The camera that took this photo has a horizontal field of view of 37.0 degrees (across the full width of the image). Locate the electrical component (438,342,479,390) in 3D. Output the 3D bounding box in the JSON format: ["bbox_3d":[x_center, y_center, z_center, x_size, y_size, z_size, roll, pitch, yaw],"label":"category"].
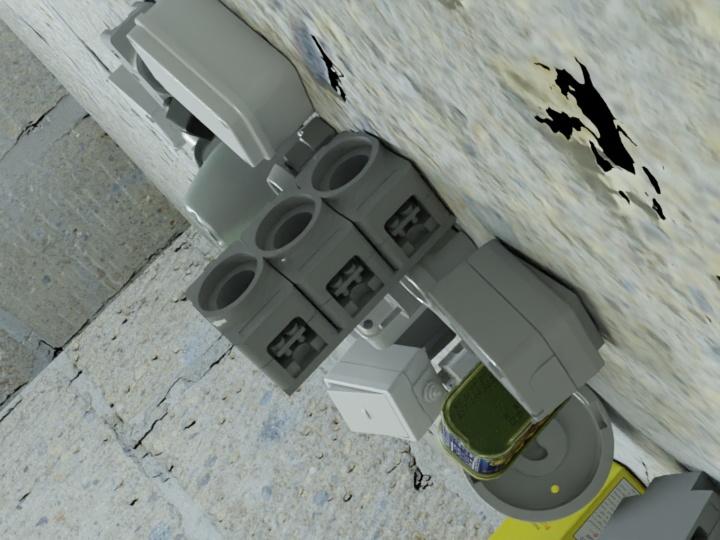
[{"bbox_3d":[0.111,0.096,0.877,0.089,0.055,0.050,45,173,-4],"label":"electrical component"}]

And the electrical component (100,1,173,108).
[{"bbox_3d":[-0.169,-0.179,0.913,0.089,0.050,0.056,48,173,-26],"label":"electrical component"}]

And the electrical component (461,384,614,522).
[{"bbox_3d":[0.125,0.124,0.774,0.108,0.108,0.060,43,179,12],"label":"electrical component"}]

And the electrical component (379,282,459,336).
[{"bbox_3d":[0.033,0.008,0.739,0.138,0.073,0.052,42,173,23],"label":"electrical component"}]

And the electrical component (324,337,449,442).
[{"bbox_3d":[0.026,0.103,0.903,0.096,0.061,0.061,5,134,45],"label":"electrical component"}]

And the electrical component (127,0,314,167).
[{"bbox_3d":[-0.094,-0.132,0.723,0.113,0.057,0.078,42,173,19],"label":"electrical component"}]

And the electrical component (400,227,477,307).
[{"bbox_3d":[0.048,-0.006,0.688,0.040,0.046,0.040,44,173,6],"label":"electrical component"}]

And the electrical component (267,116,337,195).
[{"bbox_3d":[-0.031,-0.067,0.744,0.066,0.055,0.048,42,172,24],"label":"electrical component"}]

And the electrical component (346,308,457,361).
[{"bbox_3d":[0.030,0.052,1.001,0.057,0.078,0.113,50,172,-20],"label":"electrical component"}]

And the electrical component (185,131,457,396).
[{"bbox_3d":[-0.029,-0.010,0.672,0.061,0.150,0.089,48,173,-35],"label":"electrical component"}]

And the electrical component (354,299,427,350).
[{"bbox_3d":[0.000,0.000,0.872,0.113,0.078,0.057,42,176,21],"label":"electrical component"}]

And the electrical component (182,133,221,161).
[{"bbox_3d":[-0.112,-0.108,0.968,0.095,0.059,0.053,41,172,28],"label":"electrical component"}]

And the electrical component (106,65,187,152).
[{"bbox_3d":[-0.197,-0.175,1.055,0.096,0.061,0.061,41,172,30],"label":"electrical component"}]

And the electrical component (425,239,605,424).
[{"bbox_3d":[0.088,0.028,0.620,0.061,0.061,0.096,51,179,-42],"label":"electrical component"}]
